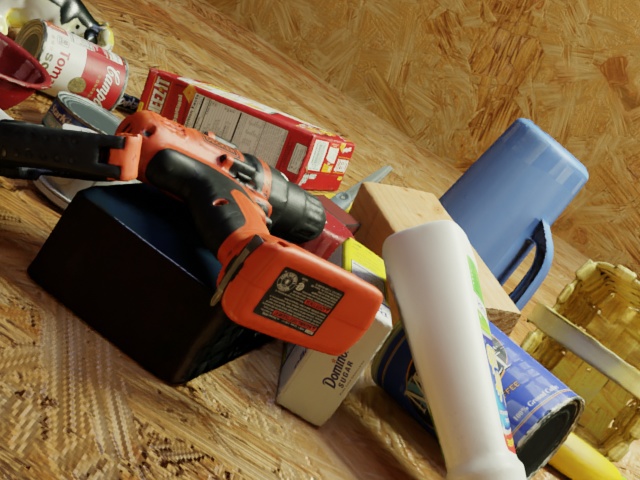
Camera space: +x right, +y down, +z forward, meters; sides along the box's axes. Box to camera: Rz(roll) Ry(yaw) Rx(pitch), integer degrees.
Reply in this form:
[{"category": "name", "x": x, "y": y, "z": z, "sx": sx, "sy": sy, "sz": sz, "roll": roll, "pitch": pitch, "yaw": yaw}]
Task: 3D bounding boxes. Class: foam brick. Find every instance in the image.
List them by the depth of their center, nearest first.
[{"category": "foam brick", "x": -0.007, "y": 0.001, "z": 1.038, "sx": 0.053, "sy": 0.078, "sz": 0.051, "roll": 39, "pitch": 12, "yaw": 12}]

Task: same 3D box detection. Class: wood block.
[{"category": "wood block", "x": 0.096, "y": 0.038, "z": 1.036, "sx": 0.090, "sy": 0.091, "sz": 0.206, "roll": 9, "pitch": 31, "yaw": -27}]

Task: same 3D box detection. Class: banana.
[{"category": "banana", "x": 0.209, "y": 0.185, "z": 1.005, "sx": 0.198, "sy": 0.037, "sz": 0.069, "roll": 37, "pitch": -6, "yaw": 4}]

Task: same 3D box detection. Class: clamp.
[{"category": "clamp", "x": -0.191, "y": -0.056, "z": 0.688, "sx": 0.210, "sy": 0.036, "sz": 0.164, "roll": 6, "pitch": -1, "yaw": 27}]

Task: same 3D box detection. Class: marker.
[{"category": "marker", "x": -0.223, "y": -0.158, "z": 1.219, "sx": 0.020, "sy": 0.020, "sz": 0.120, "roll": 41, "pitch": 14, "yaw": 27}]

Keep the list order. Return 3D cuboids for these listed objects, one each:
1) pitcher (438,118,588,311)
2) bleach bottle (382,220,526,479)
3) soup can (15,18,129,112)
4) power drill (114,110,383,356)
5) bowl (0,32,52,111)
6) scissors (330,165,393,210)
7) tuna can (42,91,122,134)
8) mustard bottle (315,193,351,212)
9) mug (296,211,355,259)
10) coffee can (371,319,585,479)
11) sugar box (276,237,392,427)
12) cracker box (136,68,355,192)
[{"category": "pitcher", "x": 0.200, "y": -0.013, "z": 1.237, "sx": 0.149, "sy": 0.243, "sz": 0.145, "roll": 40, "pitch": 10, "yaw": -5}, {"category": "bleach bottle", "x": 0.102, "y": 0.114, "z": 0.751, "sx": 0.102, "sy": 0.068, "sz": 0.251, "roll": 60, "pitch": 16, "yaw": -57}, {"category": "soup can", "x": -0.255, "y": -0.175, "z": 1.085, "sx": 0.102, "sy": 0.068, "sz": 0.069, "roll": 22, "pitch": 17, "yaw": -42}, {"category": "power drill", "x": -0.036, "y": -0.003, "z": 0.704, "sx": 0.184, "sy": 0.057, "sz": 0.188, "roll": 22, "pitch": 17, "yaw": -39}, {"category": "bowl", "x": -0.308, "y": -0.150, "z": 0.886, "sx": 0.162, "sy": 0.055, "sz": 0.162, "roll": 33, "pitch": 13, "yaw": -8}, {"category": "scissors", "x": 0.004, "y": -0.046, "z": 1.175, "sx": 0.096, "sy": 0.016, "sz": 0.201, "roll": 21, "pitch": 41, "yaw": 11}, {"category": "tuna can", "x": -0.214, "y": -0.101, "z": 0.992, "sx": 0.086, "sy": 0.034, "sz": 0.086, "roll": 33, "pitch": 12, "yaw": -8}, {"category": "mustard bottle", "x": 0.037, "y": -0.023, "z": 1.284, "sx": 0.096, "sy": 0.058, "sz": 0.191, "roll": 24, "pitch": 10, "yaw": 13}, {"category": "mug", "x": -0.031, "y": 0.007, "z": 0.940, "sx": 0.117, "sy": 0.081, "sz": 0.093, "roll": 24, "pitch": 16, "yaw": -41}, {"category": "coffee can", "x": 0.125, "y": 0.121, "z": 0.861, "sx": 0.140, "sy": 0.103, "sz": 0.102, "roll": 41, "pitch": 14, "yaw": 29}, {"category": "sugar box", "x": 0.012, "y": 0.065, "z": 0.809, "sx": 0.048, "sy": 0.093, "sz": 0.176, "roll": 32, "pitch": 13, "yaw": -9}, {"category": "cracker box", "x": -0.084, "y": -0.124, "z": 1.240, "sx": 0.214, "sy": 0.072, "sz": 0.164, "roll": 23, "pitch": 9, "yaw": 16}]
